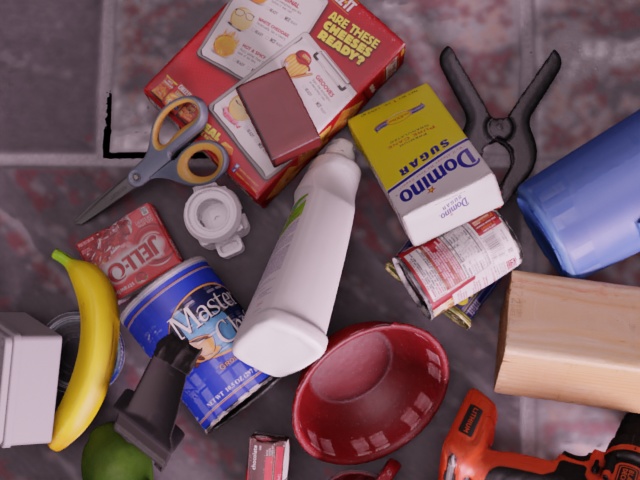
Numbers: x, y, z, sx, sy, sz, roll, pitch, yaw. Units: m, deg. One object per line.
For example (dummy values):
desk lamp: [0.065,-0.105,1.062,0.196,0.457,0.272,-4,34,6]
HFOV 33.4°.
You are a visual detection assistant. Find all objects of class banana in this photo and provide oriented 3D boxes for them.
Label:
banana: [-0.229,0.106,1.042,0.070,0.037,0.198,-3,80,23]

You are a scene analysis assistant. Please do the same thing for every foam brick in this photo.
foam brick: [-0.039,-0.116,1.009,0.051,0.053,0.078,-26,86,-1]

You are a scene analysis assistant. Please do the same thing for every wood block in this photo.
wood block: [0.272,0.100,0.992,0.206,0.091,0.090,8,57,6]

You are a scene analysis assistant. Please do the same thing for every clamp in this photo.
clamp: [0.188,-0.116,1.068,0.120,0.039,0.171,-6,88,9]

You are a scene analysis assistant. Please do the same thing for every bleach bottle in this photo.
bleach bottle: [-0.007,0.001,1.010,0.068,0.103,0.250,29,55,-15]

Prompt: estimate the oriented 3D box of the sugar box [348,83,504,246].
sugar box: [0.096,-0.076,1.016,0.093,0.048,0.176,-26,37,1]

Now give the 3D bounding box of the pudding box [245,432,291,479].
pudding box: [-0.051,0.229,1.004,0.039,0.113,0.090,5,83,2]

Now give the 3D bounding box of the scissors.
scissors: [-0.163,-0.055,1.062,0.096,0.016,0.202,44,116,7]

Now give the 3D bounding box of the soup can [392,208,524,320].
soup can: [0.127,0.019,0.982,0.102,0.068,0.068,-31,81,-5]

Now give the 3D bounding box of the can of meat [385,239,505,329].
can of meat: [0.129,0.023,1.046,0.102,0.057,0.084,37,84,8]

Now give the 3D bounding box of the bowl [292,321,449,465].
bowl: [0.040,0.134,1.014,0.162,0.162,0.055,-37,37,-1]

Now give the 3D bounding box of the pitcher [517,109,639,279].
pitcher: [0.317,-0.056,0.998,0.243,0.149,0.145,-30,81,4]

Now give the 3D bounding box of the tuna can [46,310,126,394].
tuna can: [-0.242,0.114,1.077,0.086,0.033,0.086,-1,82,5]

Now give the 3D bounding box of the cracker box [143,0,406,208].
cracker box: [-0.044,-0.165,1.079,0.164,0.072,0.213,43,87,8]

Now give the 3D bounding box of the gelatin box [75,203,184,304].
gelatin box: [-0.192,0.015,1.087,0.089,0.030,0.073,-29,81,1]

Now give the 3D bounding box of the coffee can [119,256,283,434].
coffee can: [-0.111,0.101,1.032,0.103,0.103,0.140,-39,81,-1]

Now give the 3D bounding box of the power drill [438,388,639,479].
power drill: [0.215,0.198,0.983,0.188,0.184,0.057,14,124,20]

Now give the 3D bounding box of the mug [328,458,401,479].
mug: [0.040,0.257,1.008,0.093,0.081,0.117,38,87,9]
